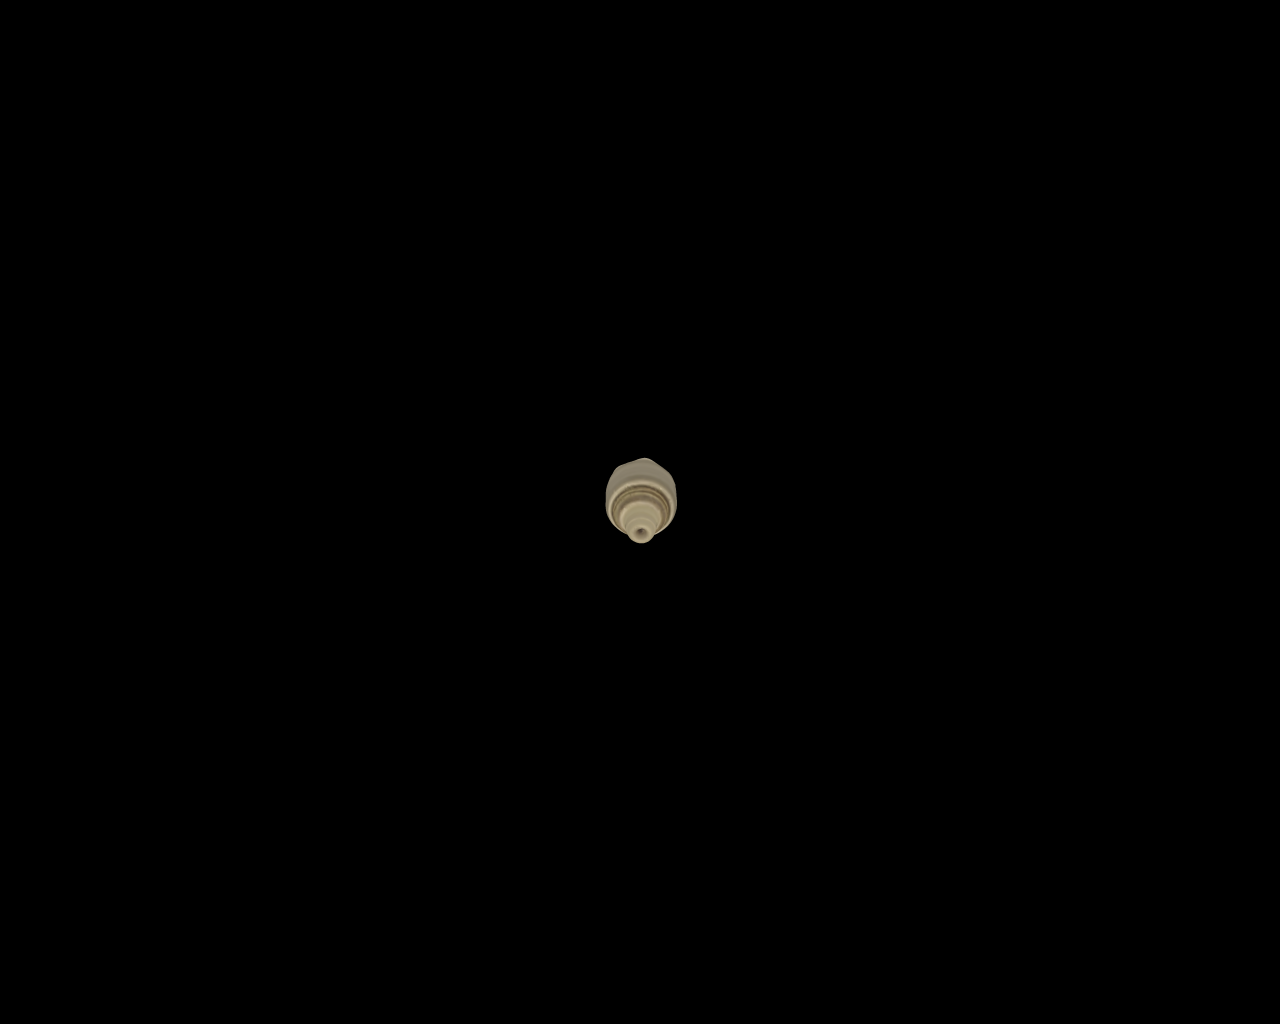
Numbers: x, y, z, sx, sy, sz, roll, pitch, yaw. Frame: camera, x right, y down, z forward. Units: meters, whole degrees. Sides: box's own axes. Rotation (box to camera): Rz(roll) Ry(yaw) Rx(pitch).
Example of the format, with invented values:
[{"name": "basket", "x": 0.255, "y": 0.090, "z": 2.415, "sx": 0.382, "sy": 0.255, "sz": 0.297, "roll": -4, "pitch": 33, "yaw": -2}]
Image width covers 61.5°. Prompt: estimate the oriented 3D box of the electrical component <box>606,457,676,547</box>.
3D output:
[{"name": "electrical component", "x": 0.001, "y": -0.003, "z": 0.650, "sx": 0.043, "sy": 0.043, "sz": 0.062, "roll": 0, "pitch": 31, "yaw": 0}]
